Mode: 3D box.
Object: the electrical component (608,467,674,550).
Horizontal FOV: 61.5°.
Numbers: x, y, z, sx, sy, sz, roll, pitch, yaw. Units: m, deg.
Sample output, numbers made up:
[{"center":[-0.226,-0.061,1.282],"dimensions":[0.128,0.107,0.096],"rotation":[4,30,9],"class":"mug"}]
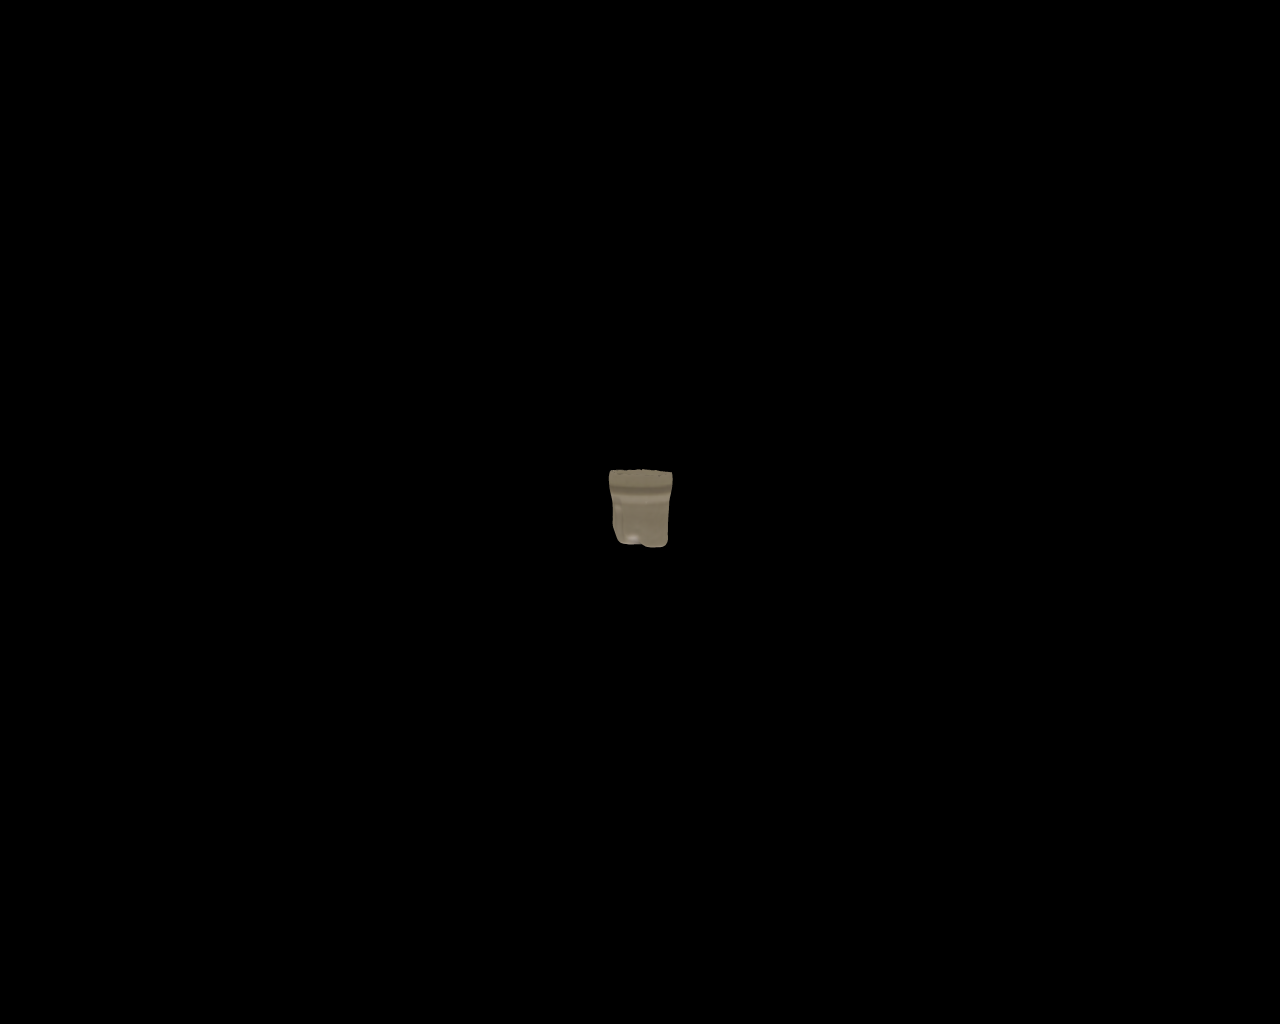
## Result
[{"center":[0.001,-0.003,0.650],"dimensions":[0.040,0.046,0.040],"rotation":[0,7,0],"class":"electrical component"}]
